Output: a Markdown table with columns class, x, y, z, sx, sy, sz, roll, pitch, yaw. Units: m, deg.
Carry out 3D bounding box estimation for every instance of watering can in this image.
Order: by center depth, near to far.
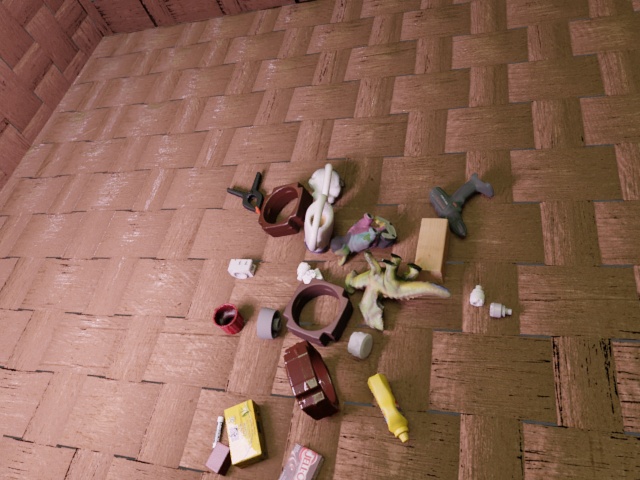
| class | x | y | z | sx | sy | sz | roll | pitch | yaw |
| --- | --- | --- | --- | --- | --- | --- | --- | --- | --- |
| watering can | 0.006 | -0.096 | 1.902 | 0.104 | 0.219 | 0.356 | 11 | 56 | 4 |

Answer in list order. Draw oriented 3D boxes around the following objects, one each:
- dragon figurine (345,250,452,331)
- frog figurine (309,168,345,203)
| class | x | y | z | sx | sy | sz | roll | pitch | yaw |
| --- | --- | --- | --- | --- | --- | --- | --- | --- | --- |
| dragon figurine | 0.221 | 0.179 | 1.668 | 0.415 | 0.122 | 0.240 | 33 | 109 | 46 |
| frog figurine | 0.015 | -0.205 | 2.040 | 0.138 | 0.120 | 0.163 | 26 | 54 | 12 |
